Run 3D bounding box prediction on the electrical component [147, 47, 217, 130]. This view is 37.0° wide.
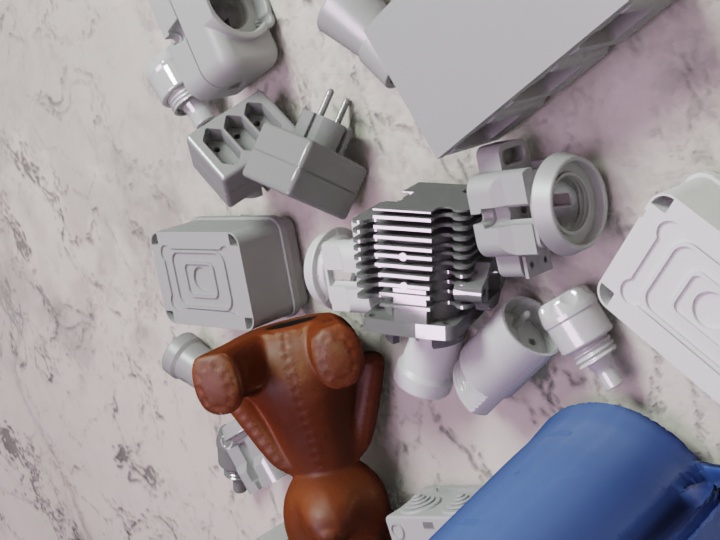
[{"bbox_3d":[-0.131,-0.136,0.814,0.043,0.043,0.062,-41,77,45],"label":"electrical component"}]

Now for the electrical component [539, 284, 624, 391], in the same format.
[{"bbox_3d":[0.132,0.041,0.624,0.035,0.035,0.061,-38,81,46],"label":"electrical component"}]

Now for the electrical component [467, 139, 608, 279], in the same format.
[{"bbox_3d":[0.102,-0.036,0.608,0.057,0.058,0.078,-2,104,49],"label":"electrical component"}]

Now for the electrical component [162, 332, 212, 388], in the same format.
[{"bbox_3d":[-0.138,0.081,0.908,0.046,0.040,0.040,31,126,26],"label":"electrical component"}]

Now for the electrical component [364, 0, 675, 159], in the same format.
[{"bbox_3d":[0.085,-0.140,0.581,0.150,0.062,0.089,-38,78,46],"label":"electrical component"}]

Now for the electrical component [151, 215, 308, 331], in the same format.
[{"bbox_3d":[-0.100,0.000,0.825,0.113,0.057,0.078,2,107,45],"label":"electrical component"}]

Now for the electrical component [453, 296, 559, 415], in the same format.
[{"bbox_3d":[0.086,0.057,0.670,0.043,0.043,0.081,53,135,17],"label":"electrical component"}]

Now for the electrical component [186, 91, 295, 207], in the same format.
[{"bbox_3d":[-0.081,-0.077,0.776,0.047,0.066,0.076,48,163,21],"label":"electrical component"}]

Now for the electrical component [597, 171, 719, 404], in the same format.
[{"bbox_3d":[0.188,0.013,0.539,0.113,0.057,0.078,44,132,25],"label":"electrical component"}]

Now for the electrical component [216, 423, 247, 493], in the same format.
[{"bbox_3d":[-0.103,0.160,0.907,0.035,0.035,0.061,21,122,39],"label":"electrical component"}]

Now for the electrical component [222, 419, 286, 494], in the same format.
[{"bbox_3d":[-0.073,0.137,0.852,0.078,0.058,0.057,-36,82,46],"label":"electrical component"}]

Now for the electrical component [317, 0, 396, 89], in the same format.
[{"bbox_3d":[0.010,-0.145,0.671,0.065,0.044,0.044,48,133,15],"label":"electrical component"}]

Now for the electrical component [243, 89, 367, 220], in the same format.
[{"bbox_3d":[-0.029,-0.083,0.722,0.047,0.066,0.076,26,93,37],"label":"electrical component"}]

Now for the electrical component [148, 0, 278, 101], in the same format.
[{"bbox_3d":[-0.102,-0.176,0.761,0.059,0.054,0.095,-26,87,47],"label":"electrical component"}]

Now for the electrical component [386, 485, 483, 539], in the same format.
[{"bbox_3d":[0.072,0.198,0.735,0.100,0.048,0.099,-14,96,47],"label":"electrical component"}]

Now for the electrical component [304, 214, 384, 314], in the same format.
[{"bbox_3d":[0.000,0.000,0.725,0.057,0.058,0.078,2,107,42],"label":"electrical component"}]

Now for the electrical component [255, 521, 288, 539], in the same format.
[{"bbox_3d":[-0.035,0.251,0.838,0.113,0.078,0.057,53,144,17],"label":"electrical component"}]

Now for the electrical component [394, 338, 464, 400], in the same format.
[{"bbox_3d":[0.047,0.056,0.712,0.040,0.040,0.046,34,122,32],"label":"electrical component"}]
